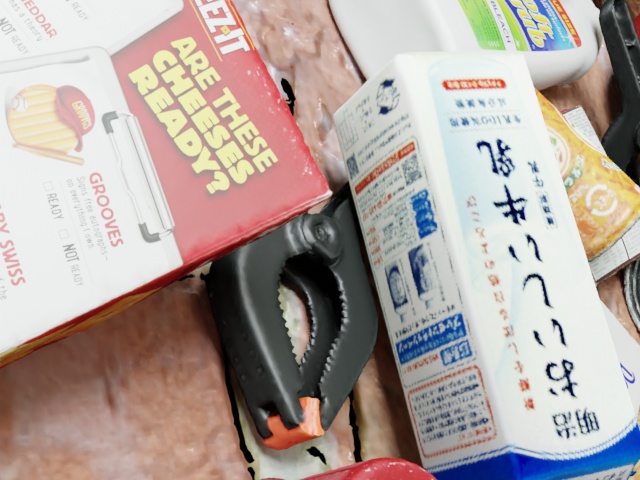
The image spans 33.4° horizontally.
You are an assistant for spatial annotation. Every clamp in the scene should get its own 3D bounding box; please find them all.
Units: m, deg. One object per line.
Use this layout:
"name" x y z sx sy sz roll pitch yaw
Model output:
"clamp" -0.003 0.001 0.528 0.164 0.036 0.210 17 57 -38
"clamp" 0.242 -0.076 0.721 0.039 0.120 0.171 -31 128 -39

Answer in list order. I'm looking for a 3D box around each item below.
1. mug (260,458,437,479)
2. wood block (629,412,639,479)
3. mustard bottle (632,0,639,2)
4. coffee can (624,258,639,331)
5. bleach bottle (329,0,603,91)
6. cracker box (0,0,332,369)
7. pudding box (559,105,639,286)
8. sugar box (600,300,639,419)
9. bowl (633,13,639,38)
"mug" 0.004 0.143 0.428 0.093 0.082 0.117 50 44 -13
"wood block" 0.271 0.184 0.654 0.205 0.090 0.090 33 50 -27
"mustard bottle" 0.191 -0.235 0.794 0.191 0.096 0.058 14 100 -37
"coffee can" 0.293 0.026 0.746 0.140 0.103 0.103 -8 75 -45
"bleach bottle" 0.117 -0.143 0.699 0.250 0.068 0.102 -18 79 -50
"cracker box" -0.126 -0.039 0.373 0.213 0.072 0.164 -27 90 -32
"pudding box" 0.161 -0.025 0.695 0.089 0.039 0.113 -22 83 -45
"sugar box" 0.116 0.046 0.612 0.176 0.048 0.093 50 45 -16
"bowl" 0.266 -0.105 0.802 0.162 0.055 0.162 48 24 -31
